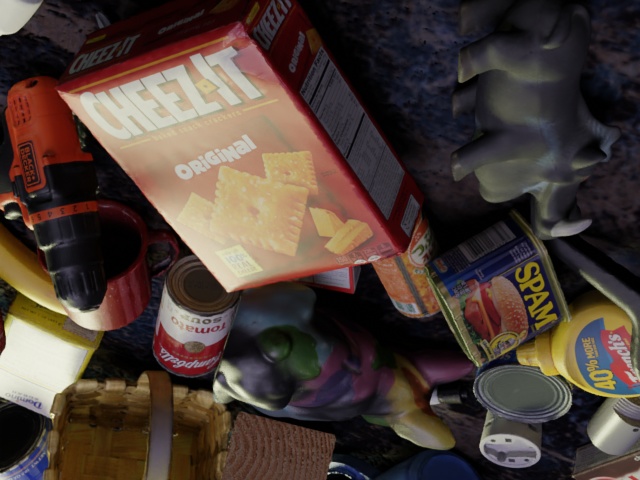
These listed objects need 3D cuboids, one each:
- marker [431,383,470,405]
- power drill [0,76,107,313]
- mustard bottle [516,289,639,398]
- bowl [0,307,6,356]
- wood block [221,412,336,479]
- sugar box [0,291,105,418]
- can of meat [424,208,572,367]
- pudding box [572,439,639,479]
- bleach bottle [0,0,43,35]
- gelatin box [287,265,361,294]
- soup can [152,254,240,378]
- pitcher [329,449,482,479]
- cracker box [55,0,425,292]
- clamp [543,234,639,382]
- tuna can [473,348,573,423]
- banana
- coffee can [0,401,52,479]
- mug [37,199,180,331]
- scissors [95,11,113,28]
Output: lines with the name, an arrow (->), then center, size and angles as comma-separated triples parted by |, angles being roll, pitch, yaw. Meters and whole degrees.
marker -> 0.084, 0.149, 1.014 | 0.121, 0.020, 0.020 | -8, 133, 27
power drill -> -0.252, -0.022, 0.856 | 0.188, 0.057, 0.184 | -13, 88, 33
mustard bottle -> 0.249, 0.080, 0.846 | 0.192, 0.058, 0.096 | -10, 121, 30
bowl -> -0.335, 0.065, 1.004 | 0.055, 0.162, 0.162 | -14, 146, -24
wood block -> -0.038, 0.221, 1.016 | 0.091, 0.090, 0.206 | 13, 168, 2
sugar box -> -0.283, 0.118, 1.093 | 0.093, 0.048, 0.176 | 26, 143, -9
can of meat -> 0.135, 0.039, 0.816 | 0.084, 0.057, 0.102 | -29, 128, 0
pudding box -> 0.306, 0.213, 0.990 | 0.090, 0.039, 0.114 | 34, 137, -17
bleach bottle -> -0.291, -0.172, 0.761 | 0.251, 0.068, 0.102 | -14, 132, 29
gelatin box -> -0.006, 0.001, 0.873 | 0.073, 0.030, 0.089 | 9, 139, 13
soup can -> -0.111, 0.068, 0.958 | 0.068, 0.068, 0.102 | 19, 139, -1
pitcher -> 0.060, 0.303, 1.125 | 0.149, 0.145, 0.243 | 23, 137, -25
cracker box -> -0.051, -0.064, 0.737 | 0.164, 0.072, 0.213 | -12, 131, 33
clamp -> 0.253, 0.054, 0.776 | 0.165, 0.036, 0.210 | -9, 103, 33
tuna can -> 0.180, 0.123, 0.939 | 0.086, 0.033, 0.086 | 10, 139, 9
banana -> -0.266, 0.021, 0.987 | 0.197, 0.037, 0.070 | 35, 125, -20
coffee can -> -0.329, 0.266, 1.229 | 0.103, 0.102, 0.140 | -3, 135, 23
mug -> -0.179, 0.021, 0.925 | 0.117, 0.093, 0.081 | -19, 146, -14
scissors -> -0.109, -0.088, 0.822 | 0.096, 0.016, 0.202 | 7, 139, 9
